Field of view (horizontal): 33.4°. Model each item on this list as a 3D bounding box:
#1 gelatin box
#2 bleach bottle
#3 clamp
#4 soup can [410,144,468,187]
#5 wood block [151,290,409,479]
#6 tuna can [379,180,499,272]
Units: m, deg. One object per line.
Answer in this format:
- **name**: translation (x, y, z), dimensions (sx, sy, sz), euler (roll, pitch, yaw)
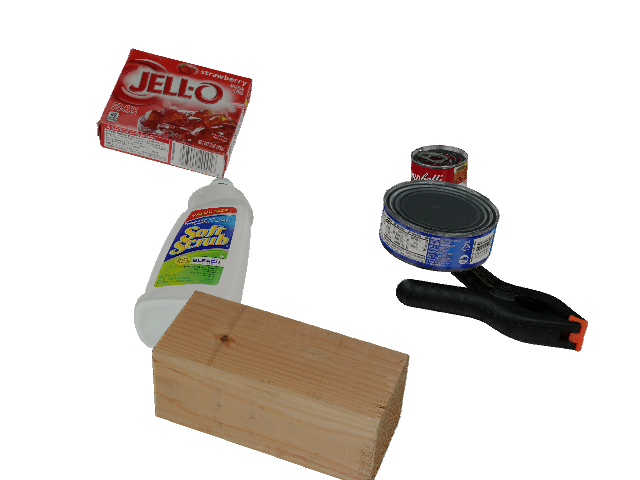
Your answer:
- **gelatin box**: translation (-0.098, -0.088, 0.728), dimensions (0.089, 0.073, 0.030), euler (15, -37, 0)
- **bleach bottle**: translation (-0.128, 0.011, 1.145), dimensions (0.102, 0.068, 0.250), euler (-1, 36, 3)
- **clamp**: translation (0.168, 0.054, 0.995), dimensions (0.172, 0.039, 0.120), euler (20, 31, 19)
- **soup can**: translation (0.142, -0.056, 1.284), dimensions (0.068, 0.102, 0.068), euler (-1, 27, 0)
- **wood block**: translation (-0.035, 0.129, 0.947), dimensions (0.206, 0.090, 0.090), euler (16, 41, 15)
- **tuna can**: translation (0.087, -0.011, 0.789), dimensions (0.086, 0.034, 0.086), euler (5, 29, -3)
